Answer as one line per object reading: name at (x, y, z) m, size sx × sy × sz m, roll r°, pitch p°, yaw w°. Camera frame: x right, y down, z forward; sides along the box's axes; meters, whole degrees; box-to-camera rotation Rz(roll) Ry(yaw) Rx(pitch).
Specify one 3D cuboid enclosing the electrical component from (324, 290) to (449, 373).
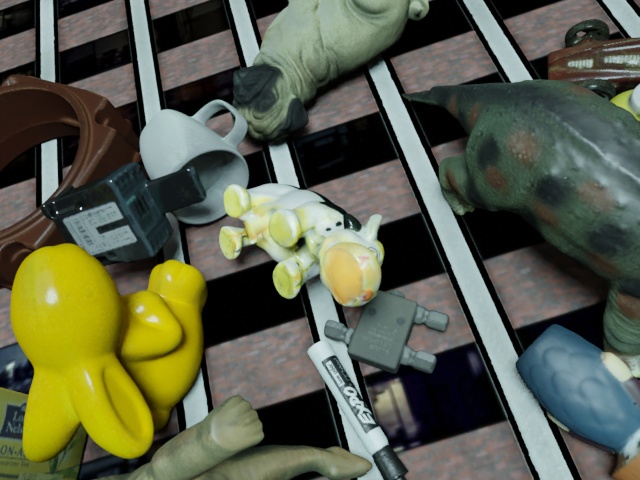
electrical component at (0.052, 0.070, 0.433) m, size 0.094 × 0.021 × 0.063 m, roll 15°, pitch 67°, yaw 19°

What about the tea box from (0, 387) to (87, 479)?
tea box at (-0.255, 0.141, 0.378) m, size 0.098 × 0.169 × 0.068 m, roll -2°, pitch 65°, yaw 9°

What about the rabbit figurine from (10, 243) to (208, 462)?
rabbit figurine at (-0.165, 0.075, 0.392) m, size 0.122 × 0.173 × 0.162 m, roll -3°, pitch 59°, yaw 6°

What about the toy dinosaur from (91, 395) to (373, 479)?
toy dinosaur at (-0.173, 0.192, 0.287) m, size 0.471 × 0.198 × 0.105 m, roll -5°, pitch 56°, yaw -31°

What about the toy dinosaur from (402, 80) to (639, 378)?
toy dinosaur at (0.184, -0.038, 0.366) m, size 0.131 × 0.192 × 0.405 m, roll -42°, pitch 65°, yaw -12°

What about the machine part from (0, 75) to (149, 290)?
machine part at (-0.294, -0.059, 0.534) m, size 0.202 × 0.087 × 0.201 m, roll 18°, pitch 68°, yaw 18°

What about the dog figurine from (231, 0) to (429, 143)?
dog figurine at (0.009, -0.179, 0.536) m, size 0.173 × 0.121 × 0.190 m, roll 8°, pitch 80°, yaw 18°

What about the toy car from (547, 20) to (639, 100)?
toy car at (0.313, -0.159, 0.479) m, size 0.202 × 0.053 × 0.089 m, roll 5°, pitch 68°, yaw 13°

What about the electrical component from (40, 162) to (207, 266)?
electrical component at (-0.156, -0.022, 0.445) m, size 0.119 × 0.074 × 0.048 m, roll -12°, pitch 25°, yaw 16°

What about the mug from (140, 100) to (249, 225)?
mug at (-0.122, -0.087, 0.510) m, size 0.107 × 0.080 × 0.109 m, roll 44°, pitch 106°, yaw 35°

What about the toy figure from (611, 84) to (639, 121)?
toy figure at (0.302, -0.058, 0.413) m, size 0.180 × 0.082 × 0.089 m, roll 37°, pitch 112°, yaw 17°

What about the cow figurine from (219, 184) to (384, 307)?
cow figurine at (0.000, 0.001, 0.432) m, size 0.098 × 0.068 × 0.168 m, roll -14°, pitch 30°, yaw -41°

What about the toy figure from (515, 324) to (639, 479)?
toy figure at (0.203, 0.123, 0.354) m, size 0.058 × 0.064 × 0.155 m, roll -32°, pitch 60°, yaw -21°
